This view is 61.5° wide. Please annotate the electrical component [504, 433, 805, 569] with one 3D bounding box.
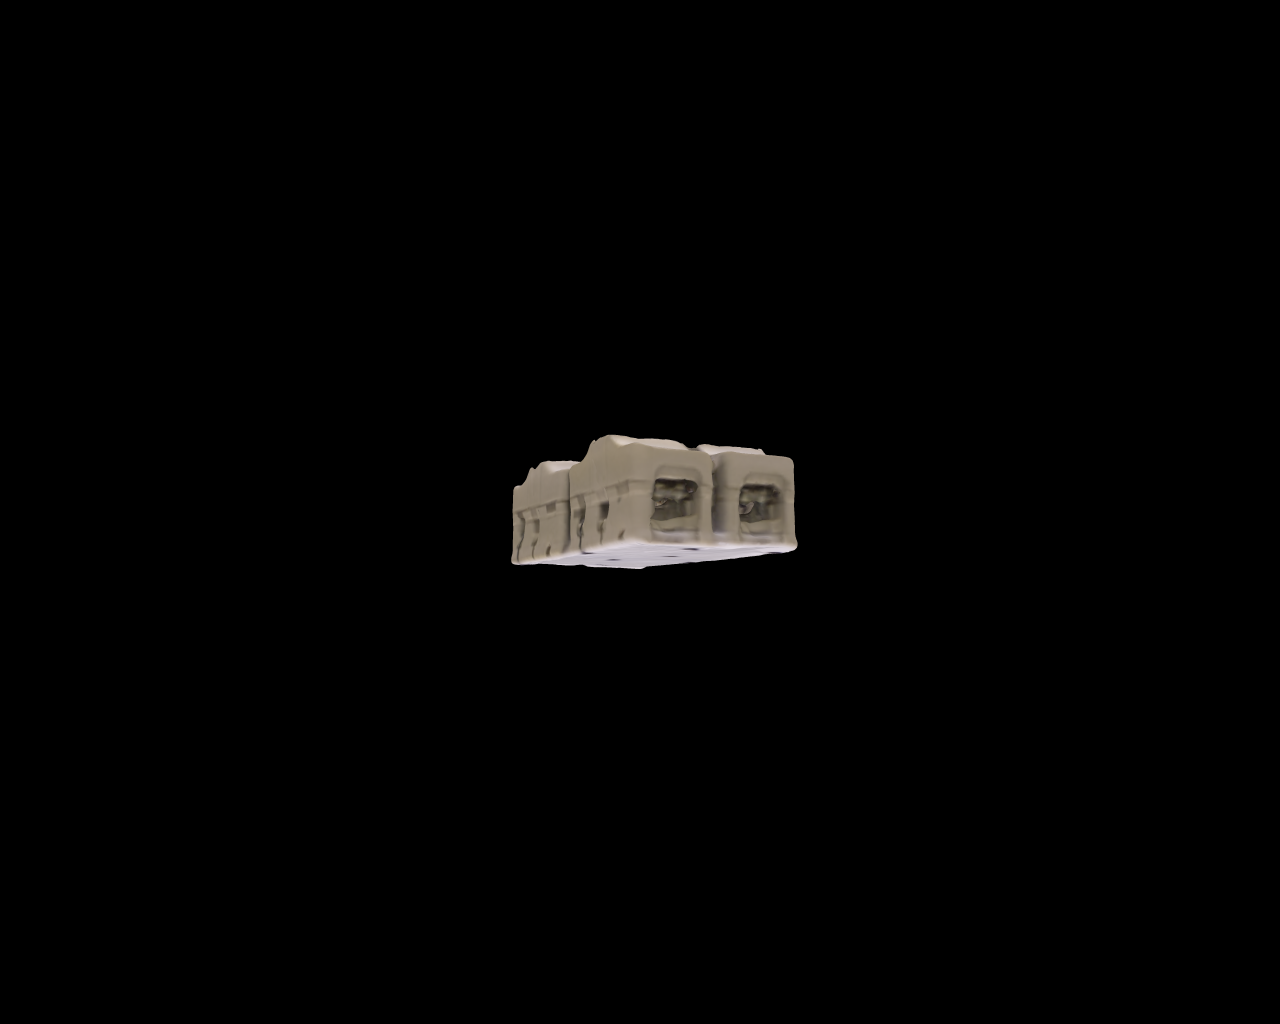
[{"bbox_3d":[0.001,-0.003,0.650,0.105,0.060,0.186,4,-8,-27],"label":"electrical component"}]
